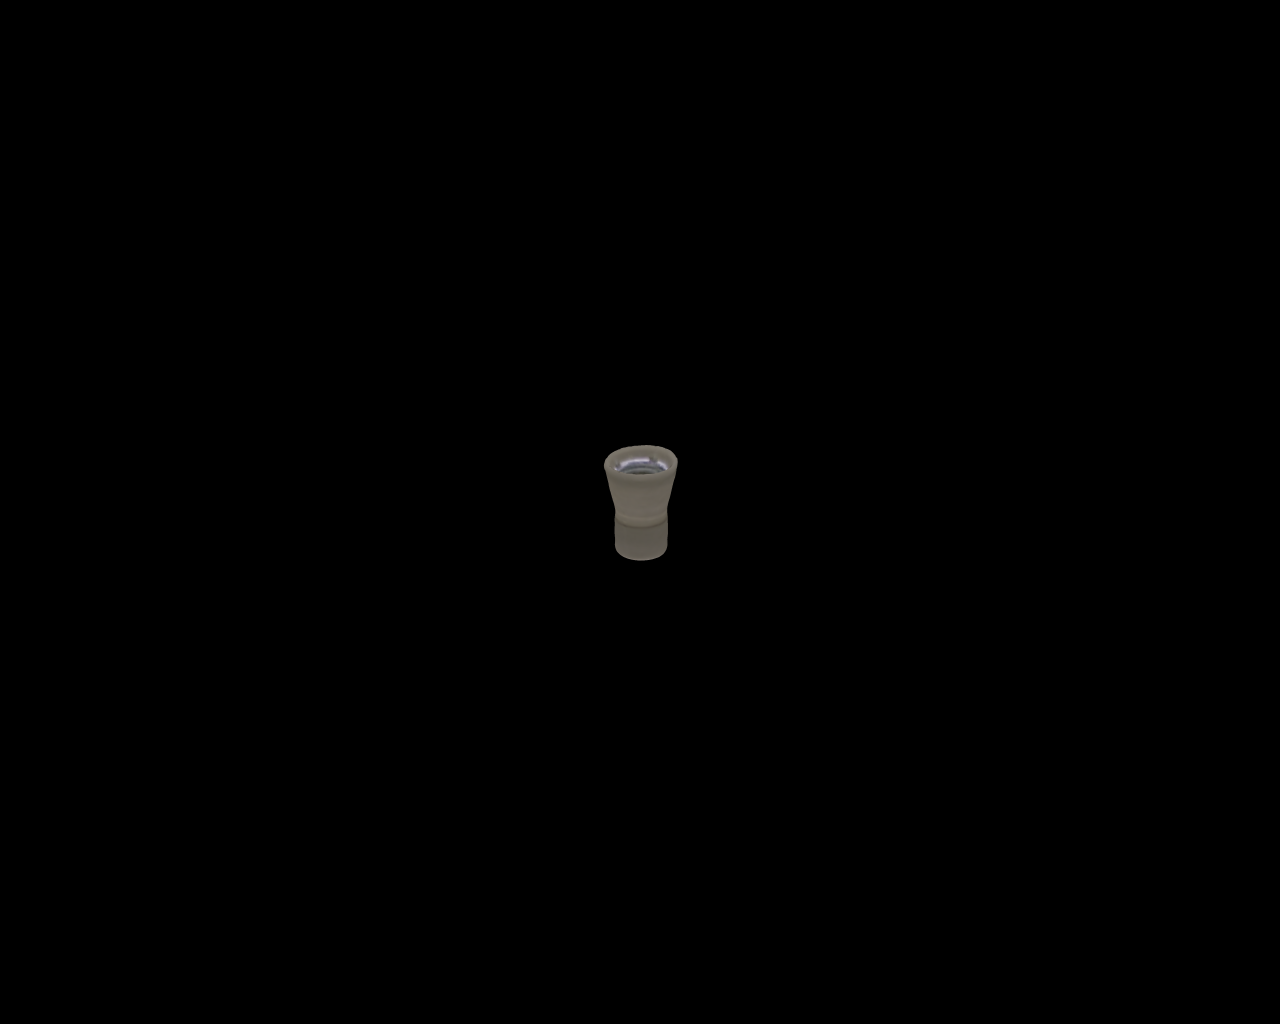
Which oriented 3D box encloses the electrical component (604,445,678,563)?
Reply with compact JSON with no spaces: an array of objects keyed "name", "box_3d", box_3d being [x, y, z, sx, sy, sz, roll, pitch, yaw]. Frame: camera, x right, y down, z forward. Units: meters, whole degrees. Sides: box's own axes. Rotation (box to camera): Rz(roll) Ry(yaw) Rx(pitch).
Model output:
[{"name":"electrical component","box_3d":[0.001,-0.003,0.650,0.044,0.065,0.044,0,27,0]}]
